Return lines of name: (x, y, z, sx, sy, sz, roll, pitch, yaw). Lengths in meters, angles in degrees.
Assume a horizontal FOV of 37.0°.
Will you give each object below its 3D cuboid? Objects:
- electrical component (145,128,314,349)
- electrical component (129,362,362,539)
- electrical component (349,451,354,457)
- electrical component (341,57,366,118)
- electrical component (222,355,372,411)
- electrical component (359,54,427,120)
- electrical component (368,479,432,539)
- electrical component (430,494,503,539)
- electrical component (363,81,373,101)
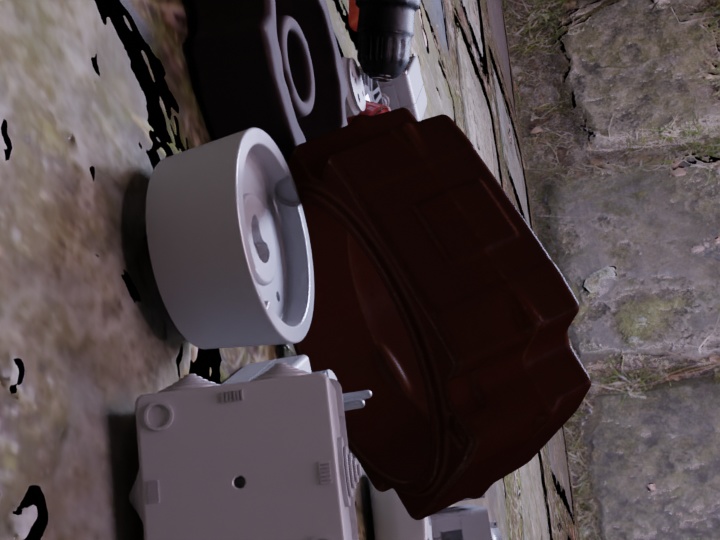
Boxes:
electrical component: (-0.069, -0.012, 0.537, 0.108, 0.060, 0.108, -11, 90, -77)
electrical component: (-0.049, 0.093, 0.465, 0.048, 0.100, 0.099, 78, 5, -76)
electrical component: (-0.003, 0.083, 0.755, 0.056, 0.050, 0.089, -32, 111, -76)
electrical component: (-0.028, -0.133, 0.803, 0.045, 0.055, 0.045, -10, 90, -77)
electrical component: (-0.032, 0.075, 0.586, 0.066, 0.077, 0.047, -37, 116, -75)
electrical component: (0.027, -0.162, 1.032, 0.096, 0.062, 0.061, -70, 147, -65)
electrical component: (0.034, 0.194, 0.836, 0.079, 0.043, 0.077, 67, 16, -71)
electrical component: (0.079, 0.199, 0.914, 0.105, 0.060, 0.186, 103, -21, -79)
electrical component: (-0.007, -0.127, 0.904, 0.045, 0.045, 0.055, -81, 156, -53)
